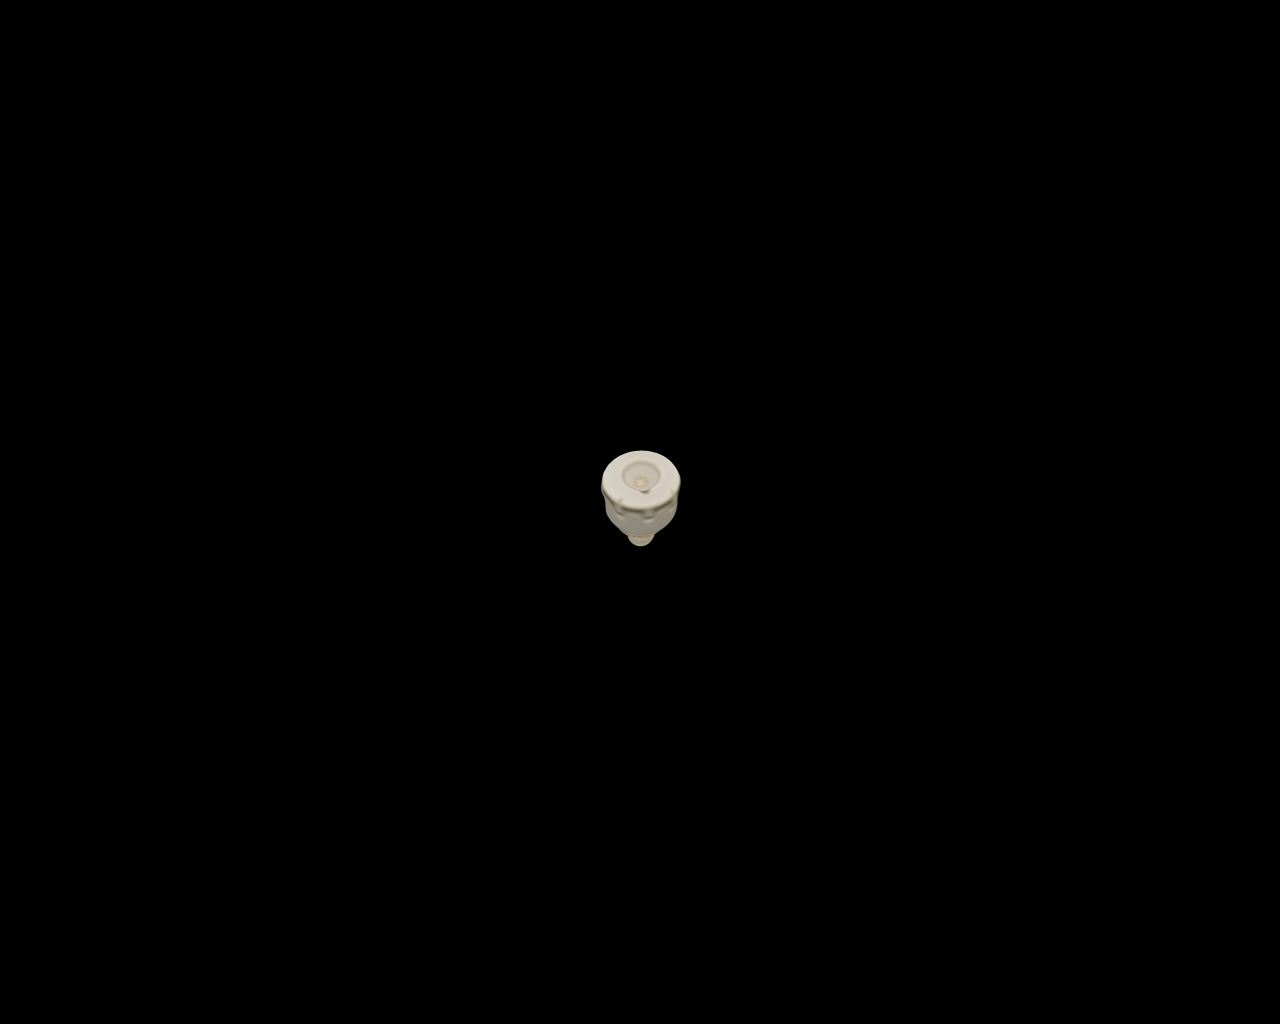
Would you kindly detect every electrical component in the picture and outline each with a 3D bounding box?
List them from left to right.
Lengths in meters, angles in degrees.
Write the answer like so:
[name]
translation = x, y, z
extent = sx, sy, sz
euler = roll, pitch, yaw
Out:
[electrical component]
translation = 0.001, -0.003, 0.650
extent = 0.048, 0.048, 0.062
euler = 0, -40, 0
